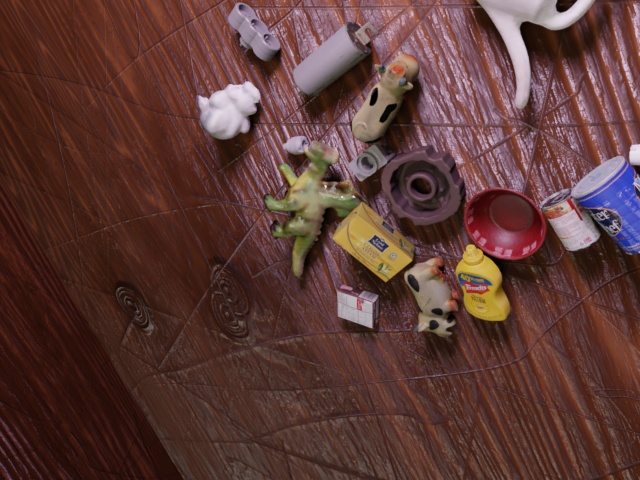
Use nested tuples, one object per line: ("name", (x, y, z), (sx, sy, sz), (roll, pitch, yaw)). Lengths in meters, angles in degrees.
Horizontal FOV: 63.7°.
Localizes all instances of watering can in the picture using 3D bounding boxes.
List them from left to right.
("watering can", (0.323, -0.403, 0.836), (0.226, 0.106, 0.340), (32, 129, 17))

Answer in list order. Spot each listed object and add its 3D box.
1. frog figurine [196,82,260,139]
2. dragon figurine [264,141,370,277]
("frog figurine", (-0.211, -0.313, 1.259), (0.159, 0.125, 0.135), (-6, 146, 27))
("dragon figurine", (0.004, -0.064, 1.266), (0.243, 0.125, 0.401), (4, 127, 24))
